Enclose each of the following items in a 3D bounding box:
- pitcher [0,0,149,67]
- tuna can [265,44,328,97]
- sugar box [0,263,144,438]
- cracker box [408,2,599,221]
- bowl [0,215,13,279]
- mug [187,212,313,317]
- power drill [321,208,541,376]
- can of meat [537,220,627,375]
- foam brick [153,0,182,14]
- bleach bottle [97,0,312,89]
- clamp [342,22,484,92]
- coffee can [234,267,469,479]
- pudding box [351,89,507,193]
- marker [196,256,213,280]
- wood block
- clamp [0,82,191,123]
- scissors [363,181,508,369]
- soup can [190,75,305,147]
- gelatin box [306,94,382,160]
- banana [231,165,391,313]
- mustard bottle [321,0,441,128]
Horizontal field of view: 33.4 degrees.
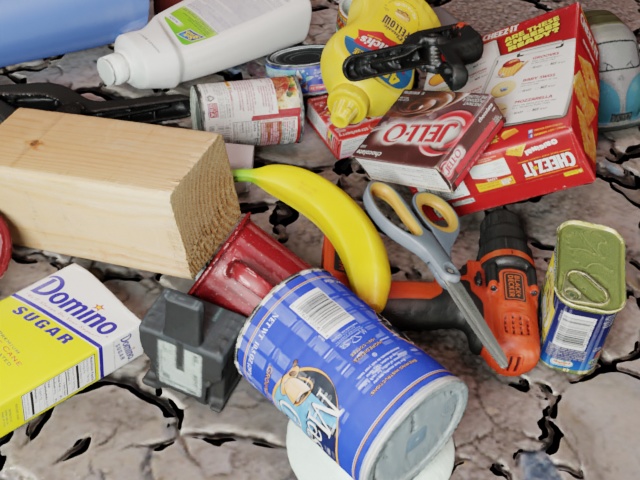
[{"bbox_3d":[-0.312,-0.256,1.112,0.242,0.145,0.149,-20,34,-21],"label":"pitcher"},{"bbox_3d":[-0.014,-0.178,1.115,0.086,0.034,0.086,-5,25,2],"label":"tuna can"},{"bbox_3d":[-0.232,0.090,0.821,0.176,0.048,0.093,-33,56,-33],"label":"sugar box"},{"bbox_3d":[0.181,-0.123,1.029,0.164,0.072,0.213,-15,36,28],"label":"cracker box"},{"bbox_3d":[-0.330,0.029,0.866,0.162,0.055,0.162,3,44,-3],"label":"bowl"},{"bbox_3d":[-0.050,0.037,0.843,0.081,0.117,0.093,37,81,-5],"label":"mug"},{"bbox_3d":[0.094,0.030,0.916,0.187,0.057,0.184,5,40,0],"label":"power drill"},{"bbox_3d":[0.215,0.049,0.891,0.057,0.084,0.102,11,44,4],"label":"can of meat"},{"bbox_3d":[-0.152,-0.292,1.225,0.051,0.053,0.078,18,46,11],"label":"foam brick"},{"bbox_3d":[-0.129,-0.218,1.127,0.250,0.068,0.103,-29,55,-36],"label":"bleach bottle"},{"bbox_3d":[0.114,-0.174,1.010,0.120,0.039,0.171,21,35,31],"label":"clamp"},{"bbox_3d":[0.021,0.100,0.769,0.102,0.103,0.140,-30,53,-32],"label":"coffee can"},{"bbox_3d":[0.096,-0.090,0.952,0.114,0.039,0.090,11,56,51],"label":"pudding box"},{"bbox_3d":[-0.102,0.019,0.931,0.020,0.020,0.121,-3,44,-10],"label":"marker"},{"bbox_3d":[-0.183,-0.043,0.900,0.206,0.090,0.090,10,43,24],"label":"wood block"},{"bbox_3d":[-0.234,-0.118,1.044,0.210,0.036,0.164,19,40,11],"label":"clamp"},{"bbox_3d":[0.112,0.020,0.872,0.096,0.016,0.202,-13,52,-44],"label":"scissors"},{"bbox_3d":[-0.072,-0.124,1.048,0.102,0.068,0.068,-7,45,-13],"label":"soup can"},{"bbox_3d":[0.041,-0.123,1.088,0.089,0.030,0.073,-16,48,-21],"label":"gelatin box"},{"bbox_3d":[0.006,-0.010,0.882,0.069,0.037,0.198,-33,52,-21],"label":"banana"},{"bbox_3d":[0.052,-0.180,1.072,0.096,0.058,0.191,37,52,-12],"label":"mustard bottle"}]
